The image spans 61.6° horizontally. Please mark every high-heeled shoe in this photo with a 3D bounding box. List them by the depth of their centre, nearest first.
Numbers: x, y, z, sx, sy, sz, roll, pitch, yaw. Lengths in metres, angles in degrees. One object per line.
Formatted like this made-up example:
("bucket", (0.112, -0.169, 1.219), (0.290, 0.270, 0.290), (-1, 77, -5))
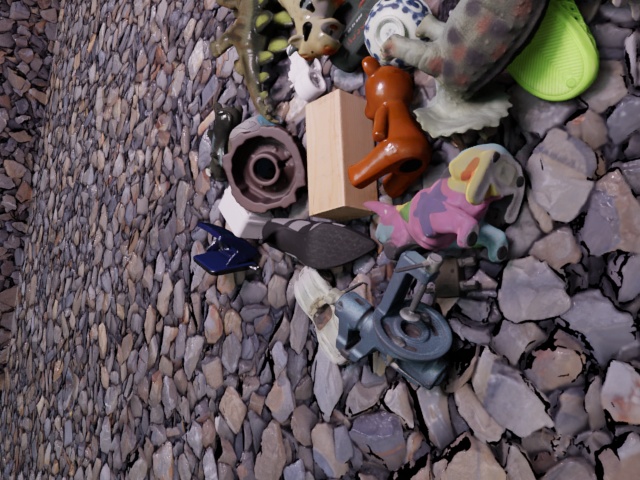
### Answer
("high-heeled shoe", (-0.002, -0.003, 1.013), (0.249, 0.145, 0.086), (5, 102, 18))

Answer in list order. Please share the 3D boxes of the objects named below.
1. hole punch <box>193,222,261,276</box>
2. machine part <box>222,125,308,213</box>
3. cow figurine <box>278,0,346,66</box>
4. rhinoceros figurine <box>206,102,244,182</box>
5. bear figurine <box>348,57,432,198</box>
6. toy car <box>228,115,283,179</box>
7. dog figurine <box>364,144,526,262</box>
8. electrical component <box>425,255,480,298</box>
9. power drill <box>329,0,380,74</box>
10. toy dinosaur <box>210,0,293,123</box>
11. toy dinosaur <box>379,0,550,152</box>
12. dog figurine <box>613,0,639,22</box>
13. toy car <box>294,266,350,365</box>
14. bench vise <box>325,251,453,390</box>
("hole punch", (-0.201, 0.013, 1.155), (0.142, 0.116, 0.092), (23, 113, 48))
("machine part", (-0.104, -0.141, 1.066), (0.180, 0.056, 0.179), (4, 108, 14))
("cow figurine", (-0.021, -0.405, 0.961), (0.127, 0.085, 0.195), (-43, 62, 31))
("rhinoceros figurine", (-0.217, -0.222, 1.229), (0.112, 0.073, 0.190), (-111, 31, -43))
("bear figurine", (0.104, -0.186, 0.870), (0.132, 0.120, 0.196), (-40, 55, 39))
("toy car", (-0.146, -0.196, 1.146), (0.109, 0.103, 0.161), (14, 92, 48))
("dog figurine", (0.169, -0.052, 0.791), (0.219, 0.108, 0.191), (16, 92, 51))
("electrical component", (0.194, 0.055, 0.806), (0.094, 0.021, 0.063), (-13, 74, 46))
("power drill", (0.075, -0.438, 0.977), (0.207, 0.086, 0.232), (53, 123, 29))
("toy dinosaur", (-0.147, -0.452, 1.186), (0.199, 0.105, 0.471), (-16, 74, 42))
("toy dinosaur", (0.215, -0.282, 0.683), (0.192, 0.131, 0.404), (43, 134, 17))
("dog figurine", (0.317, -0.363, 0.642), (0.191, 0.172, 0.121), (45, 105, 33))
("toy car", (0.010, 0.127, 0.963), (0.073, 0.056, 0.202), (-52, 51, 28))
("bench vise", (0.112, 0.101, 0.797), (0.224, 0.129, 0.240), (45, 136, 32))
